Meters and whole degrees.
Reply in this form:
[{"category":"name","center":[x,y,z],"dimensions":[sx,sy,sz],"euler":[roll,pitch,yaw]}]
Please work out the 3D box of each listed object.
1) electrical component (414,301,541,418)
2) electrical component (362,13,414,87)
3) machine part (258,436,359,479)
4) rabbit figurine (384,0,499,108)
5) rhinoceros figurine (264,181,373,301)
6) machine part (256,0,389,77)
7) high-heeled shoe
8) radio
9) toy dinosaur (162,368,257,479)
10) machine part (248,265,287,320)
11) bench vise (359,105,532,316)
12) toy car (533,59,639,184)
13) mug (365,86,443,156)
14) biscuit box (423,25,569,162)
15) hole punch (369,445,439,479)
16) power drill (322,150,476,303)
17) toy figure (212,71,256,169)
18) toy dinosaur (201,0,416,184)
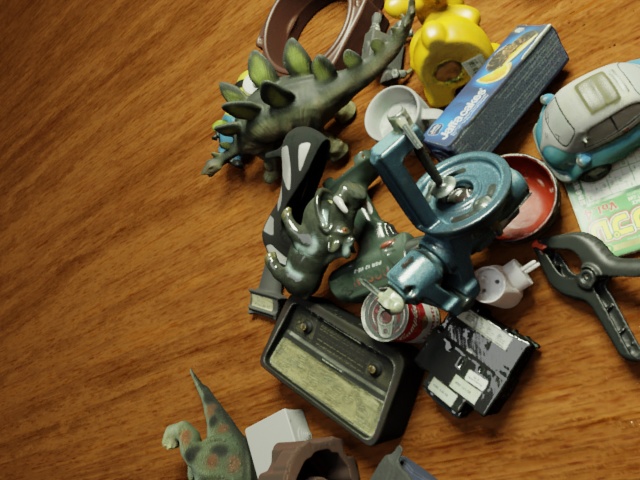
[{"category":"electrical component","center":[0.189,0.152,0.673],"dimensions":[0.115,0.058,0.134],"euler":[38,103,37]},{"category":"electrical component","center":[0.108,-0.293,0.831],"dimensions":[0.045,0.078,0.102],"euler":[-2,71,60]},{"category":"machine part","center":[-0.011,0.347,0.706],"dimensions":[0.056,0.179,0.179],"euler":[-18,69,35]},{"category":"rabbit figurine","center":[0.165,-0.298,0.754],"dimensions":[0.122,0.162,0.173],"euler":[-27,46,41]},{"category":"rhinoceros figurine","center":[-0.002,-0.002,0.752],"dimensions":[0.112,0.073,0.190],"euler":[48,118,37]},{"category":"machine part","center":[-0.003,-0.350,0.911],"dimensions":[0.201,0.087,0.201],"euler":[35,99,36]},{"category":"high-heeled shoe","center":[-0.021,-0.045,0.819],"dimensions":[0.145,0.086,0.248],"euler":[2,109,46]},{"category":"radio","center":[0.030,0.174,0.772],"dimensions":[0.230,0.073,0.131],"euler":[25,95,36]},{"category":"toy dinosaur","center":[-0.149,0.389,0.833],"dimensions":[0.192,0.131,0.405],"euler":[-14,67,20]},{"category":"machine part","center":[-0.084,0.062,0.905],"dimensions":[0.084,0.039,0.138],"euler":[4,84,45]},{"category":"bench vise","center":[0.118,-0.033,0.584],"dimensions":[0.223,0.240,0.129],"euler":[-37,35,4]},{"category":"toy car","center":[0.316,-0.141,0.602],"dimensions":[0.162,0.103,0.109],"euler":[-31,63,31]},{"category":"mug","center":[0.134,-0.160,0.754],"dimensions":[0.110,0.107,0.080],"euler":[-3,77,33]},{"category":"biscuit box","center":[0.222,-0.178,0.684],"dimensions":[0.202,0.062,0.059],"euler":[-49,33,-3]},{"category":"hole punch","center":[0.113,0.347,0.675],"dimensions":[0.142,0.092,0.116],"euler":[-64,32,7]},{"category":"power drill","center":[0.096,-0.023,0.769],"dimensions":[0.232,0.086,0.207],"euler":[-35,67,32]},{"category":"toy figure","center":[-0.142,-0.224,0.986],"dimensions":[0.089,0.082,0.180],"euler":[30,100,38]},{"category":"toy dinosaur","center":[-0.033,-0.202,0.821],"dimensions":[0.472,0.198,0.105],"euler":[-23,57,31]}]
